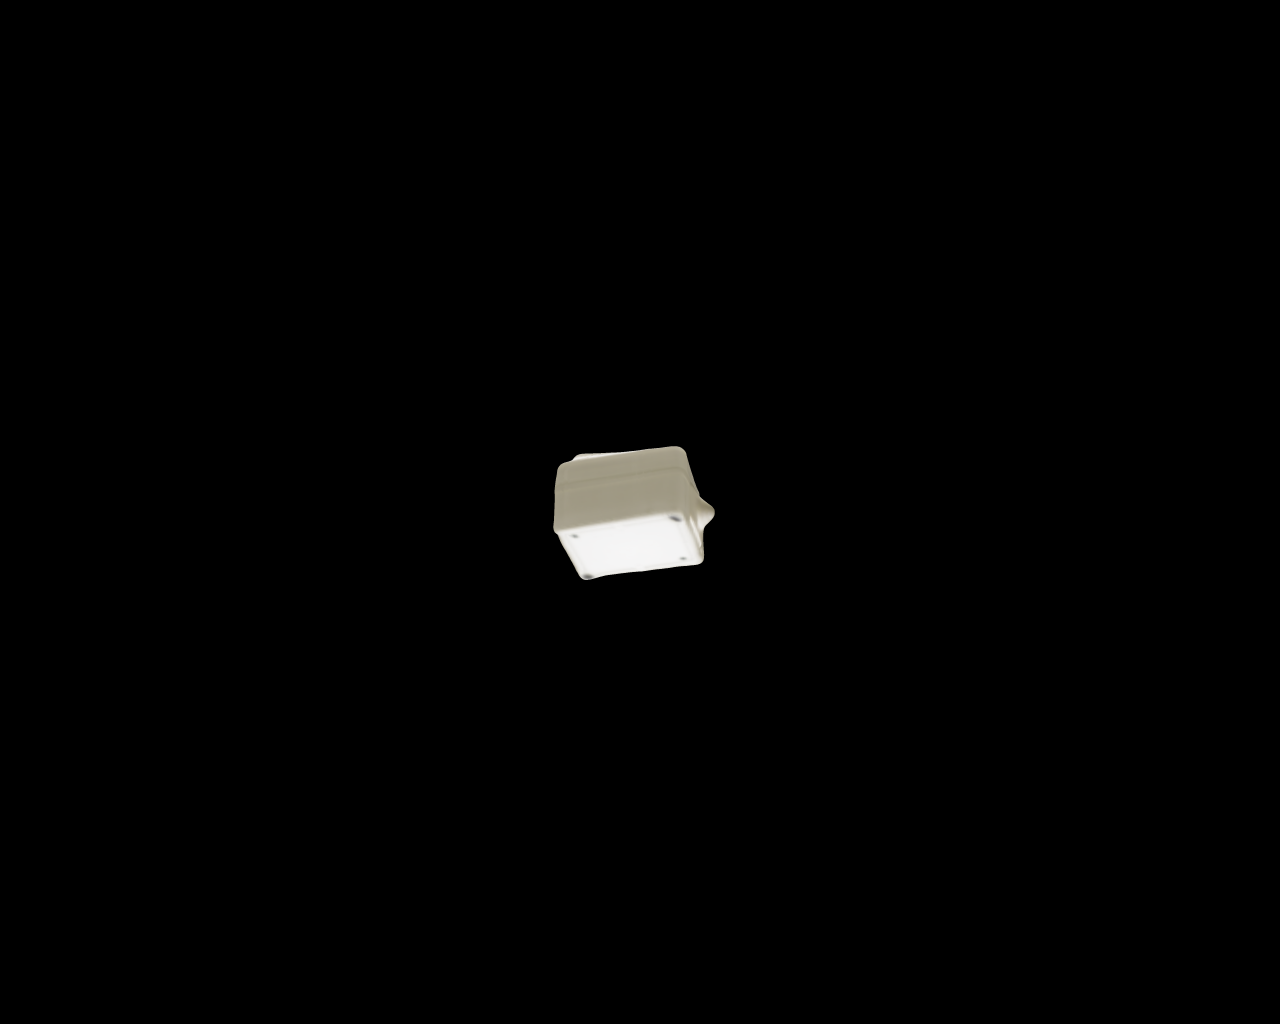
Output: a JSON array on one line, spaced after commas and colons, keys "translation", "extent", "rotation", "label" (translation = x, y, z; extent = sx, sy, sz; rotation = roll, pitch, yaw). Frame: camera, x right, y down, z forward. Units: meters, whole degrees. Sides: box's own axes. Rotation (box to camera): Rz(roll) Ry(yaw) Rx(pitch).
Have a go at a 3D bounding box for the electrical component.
[{"translation": [0.001, -0.003, 0.650], "extent": [0.096, 0.061, 0.061], "rotation": [-8, -36, 11], "label": "electrical component"}]
